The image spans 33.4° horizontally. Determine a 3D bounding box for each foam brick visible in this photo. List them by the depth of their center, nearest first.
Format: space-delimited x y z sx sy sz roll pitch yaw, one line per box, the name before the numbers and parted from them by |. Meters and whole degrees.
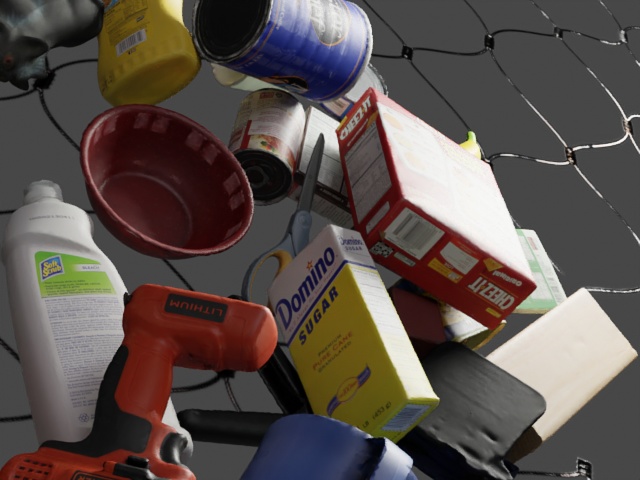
foam brick | 0.067 0.087 0.954 0.052 0.078 0.051 18 46 -27

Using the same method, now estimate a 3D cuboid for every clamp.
clamp | -0.017 0.140 0.871 0.209 0.036 0.164 32 35 -16

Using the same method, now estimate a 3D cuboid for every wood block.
wood block | 0.203 0.134 1.011 0.205 0.091 0.090 -24 72 -48

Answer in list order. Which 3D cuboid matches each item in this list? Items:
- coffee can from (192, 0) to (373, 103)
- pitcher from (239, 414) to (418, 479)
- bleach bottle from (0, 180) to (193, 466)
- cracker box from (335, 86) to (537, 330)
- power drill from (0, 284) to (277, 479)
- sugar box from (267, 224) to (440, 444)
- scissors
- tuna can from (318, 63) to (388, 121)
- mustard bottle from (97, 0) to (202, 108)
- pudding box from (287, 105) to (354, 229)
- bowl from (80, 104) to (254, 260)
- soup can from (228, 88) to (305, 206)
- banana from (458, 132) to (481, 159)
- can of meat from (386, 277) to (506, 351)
coffee can | -0.034 -0.194 0.994 0.140 0.103 0.103 13 46 -47
pitcher | -0.029 0.234 0.679 0.242 0.145 0.149 -53 139 -42
bleach bottle | -0.176 0.060 0.796 0.102 0.068 0.251 2 52 -34
cracker box | 0.103 -0.034 1.010 0.164 0.072 0.213 31 26 -24
power drill | -0.087 0.118 0.672 0.184 0.057 0.187 11 44 9
sugar box | 0.021 0.083 0.857 0.048 0.093 0.176 13 40 -44
scissors | -0.006 0.001 0.977 0.096 0.016 0.201 40 58 -18
tuna can | 0.031 -0.171 1.192 0.086 0.034 0.086 22 44 -22
mustard bottle | -0.176 -0.217 1.023 0.058 0.096 0.192 41 26 -53
pudding box | 0.011 -0.074 1.086 0.090 0.039 0.113 28 40 -16
bowl | -0.139 -0.039 0.919 0.162 0.055 0.162 21 44 -22
soup can | -0.053 -0.091 1.027 0.068 0.069 0.102 28 41 -16
banana | 0.118 -0.097 1.197 0.197 0.037 0.070 1 35 -40
can of meat | 0.116 0.071 1.025 0.101 0.058 0.084 -16 63 -46
